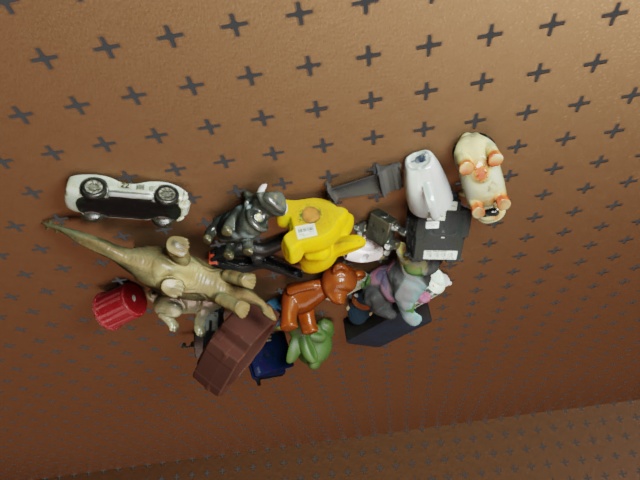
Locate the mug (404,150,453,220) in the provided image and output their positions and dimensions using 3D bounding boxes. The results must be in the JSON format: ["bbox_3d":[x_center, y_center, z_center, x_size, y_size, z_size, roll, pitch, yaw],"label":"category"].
[{"bbox_3d":[0.181,-0.093,0.928,0.081,0.110,0.107,-12,135,17],"label":"mug"}]

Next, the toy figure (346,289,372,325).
[{"bbox_3d":[0.105,0.161,1.363,0.064,0.058,0.154,-10,145,-17],"label":"toy figure"}]

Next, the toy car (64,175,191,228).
[{"bbox_3d":[-0.324,-0.067,0.914,0.202,0.056,0.073,4,141,-19],"label":"toy car"}]

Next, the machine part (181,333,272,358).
[{"bbox_3d":[-0.254,0.279,1.463,0.243,0.079,0.079,-4,148,-5],"label":"machine part"}]

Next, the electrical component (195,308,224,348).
[{"bbox_3d":[-0.273,0.226,1.335,0.075,0.119,0.047,1,147,-16],"label":"electrical component"}]

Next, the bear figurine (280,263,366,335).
[{"bbox_3d":[0.009,0.133,1.236,0.196,0.132,0.120,-19,155,29],"label":"bear figurine"}]

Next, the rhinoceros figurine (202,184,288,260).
[{"bbox_3d":[-0.130,-0.033,0.957,0.073,0.112,0.190,42,142,-22],"label":"rhinoceros figurine"}]

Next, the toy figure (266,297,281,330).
[{"bbox_3d":[-0.136,0.200,1.358,0.180,0.082,0.089,-29,144,27],"label":"toy figure"}]

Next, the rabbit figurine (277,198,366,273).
[{"bbox_3d":[-0.002,-0.003,1.031,0.162,0.122,0.173,-18,144,-12],"label":"rabbit figurine"}]

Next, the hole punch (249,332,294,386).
[{"bbox_3d":[-0.143,0.327,1.520,0.116,0.142,0.092,-2,152,-34],"label":"hole punch"}]

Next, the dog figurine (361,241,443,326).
[{"bbox_3d":[0.170,0.064,1.156,0.192,0.108,0.218,14,132,30],"label":"dog figurine"}]

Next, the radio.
[{"bbox_3d":[0.182,0.216,1.453,0.131,0.073,0.229,16,143,-34],"label":"radio"}]

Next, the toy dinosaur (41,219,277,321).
[{"bbox_3d":[-0.287,0.060,1.026,0.471,0.105,0.199,29,161,-25],"label":"toy dinosaur"}]

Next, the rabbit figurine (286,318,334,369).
[{"bbox_3d":[-0.047,0.256,1.424,0.121,0.159,0.170,-8,134,20],"label":"rabbit figurine"}]

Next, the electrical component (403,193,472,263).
[{"bbox_3d":[0.225,-0.026,1.026,0.115,0.058,0.134,3,104,-17],"label":"electrical component"}]

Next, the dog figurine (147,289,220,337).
[{"bbox_3d":[-0.263,0.106,1.183,0.172,0.121,0.190,20,126,-40],"label":"dog figurine"}]

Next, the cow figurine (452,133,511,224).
[{"bbox_3d":[0.279,-0.102,0.931,0.086,0.127,0.194,-17,132,15],"label":"cow figurine"}]

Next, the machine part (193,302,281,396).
[{"bbox_3d":[-0.189,0.237,1.224,0.087,0.201,0.201,35,124,6],"label":"machine part"}]

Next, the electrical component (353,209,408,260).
[{"bbox_3d":[0.116,-0.013,1.050,0.045,0.102,0.078,-29,146,-37],"label":"electrical component"}]

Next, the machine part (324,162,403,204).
[{"bbox_3d":[0.079,-0.098,0.958,0.139,0.039,0.084,-12,153,5],"label":"machine part"}]
